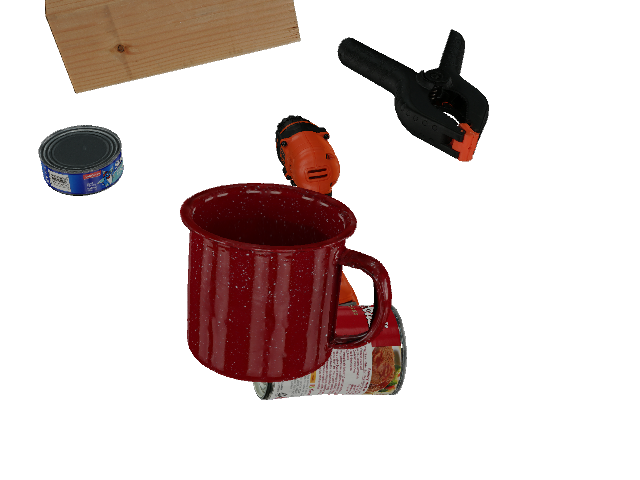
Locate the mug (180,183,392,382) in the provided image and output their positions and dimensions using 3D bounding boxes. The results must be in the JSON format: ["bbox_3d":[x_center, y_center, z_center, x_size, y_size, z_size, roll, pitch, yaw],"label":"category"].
[{"bbox_3d":[-0.019,0.025,0.571,0.117,0.081,0.093,11,24,14],"label":"mug"}]

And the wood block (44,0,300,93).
[{"bbox_3d":[-0.131,-0.212,0.946,0.206,0.090,0.091,-13,-42,-2],"label":"wood block"}]

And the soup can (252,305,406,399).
[{"bbox_3d":[0.004,0.082,0.786,0.102,0.068,0.069,-1,0,-15],"label":"soup can"}]

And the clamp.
[{"bbox_3d":[0.084,-0.130,0.916,0.120,0.039,0.171,-6,41,-7],"label":"clamp"}]

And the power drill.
[{"bbox_3d":[-0.009,-0.027,1.084,0.057,0.187,0.184,-11,19,-4],"label":"power drill"}]

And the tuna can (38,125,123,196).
[{"bbox_3d":[-0.252,-0.084,1.126,0.086,0.034,0.086,0,40,0],"label":"tuna can"}]
